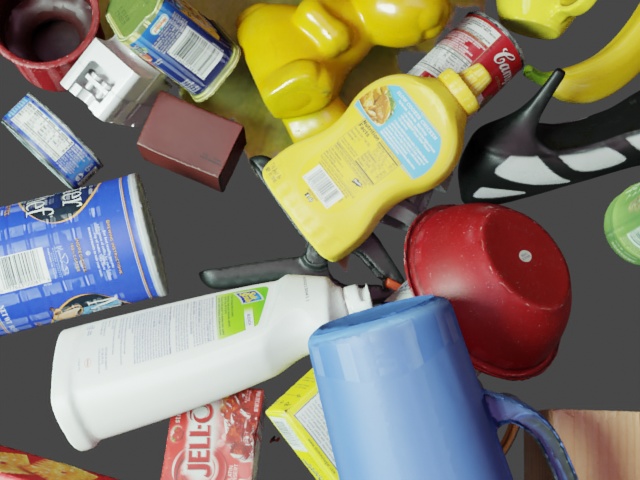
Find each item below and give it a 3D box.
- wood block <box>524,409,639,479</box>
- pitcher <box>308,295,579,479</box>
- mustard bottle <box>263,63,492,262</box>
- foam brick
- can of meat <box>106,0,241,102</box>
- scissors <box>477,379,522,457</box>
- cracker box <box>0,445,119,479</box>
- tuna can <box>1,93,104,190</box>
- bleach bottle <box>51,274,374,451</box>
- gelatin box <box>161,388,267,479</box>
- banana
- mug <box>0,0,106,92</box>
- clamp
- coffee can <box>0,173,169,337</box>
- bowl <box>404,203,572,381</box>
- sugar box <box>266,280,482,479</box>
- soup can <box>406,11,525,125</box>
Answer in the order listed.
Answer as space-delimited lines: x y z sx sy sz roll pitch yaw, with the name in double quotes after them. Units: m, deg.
0.214 0.239 0.837 0.091 0.090 0.206 3 79 -3 "wood block"
0.084 0.164 0.763 0.148 0.145 0.243 -17 91 -39 "pitcher"
0.055 -0.075 0.848 0.191 0.058 0.096 -38 76 5 "mustard bottle"
-0.108 -0.083 0.907 0.078 0.051 0.053 24 80 3 "foam brick"
-0.122 -0.169 0.870 0.083 0.102 0.057 35 101 -35 "can of meat"
0.093 0.191 0.840 0.201 0.016 0.096 -49 121 -21 "scissors"
-0.192 0.261 0.807 0.213 0.072 0.164 16 95 2 "cracker box"
-0.222 -0.080 0.885 0.086 0.086 0.033 43 81 6 "tuna can"
-0.079 0.085 0.837 0.251 0.068 0.102 -15 38 3 "bleach bottle"
-0.085 0.162 0.857 0.073 0.030 0.089 4 63 5 "gelatin box"
0.268 -0.177 0.937 0.197 0.037 0.069 -40 122 -13 "banana"
-0.239 -0.177 0.904 0.117 0.081 0.093 7 79 -1 "mug"
-0.006 0.001 0.900 0.171 0.039 0.120 15 87 -5 "clamp"
-0.202 0.012 0.858 0.140 0.103 0.103 -14 80 -5 "coffee can"
0.147 0.028 0.850 0.162 0.055 0.162 20 49 -25 "bowl"
0.051 0.114 0.851 0.176 0.048 0.093 -41 103 -24 "sugar box"
0.117 -0.138 0.917 0.068 0.068 0.102 44 81 6 "soup can"
